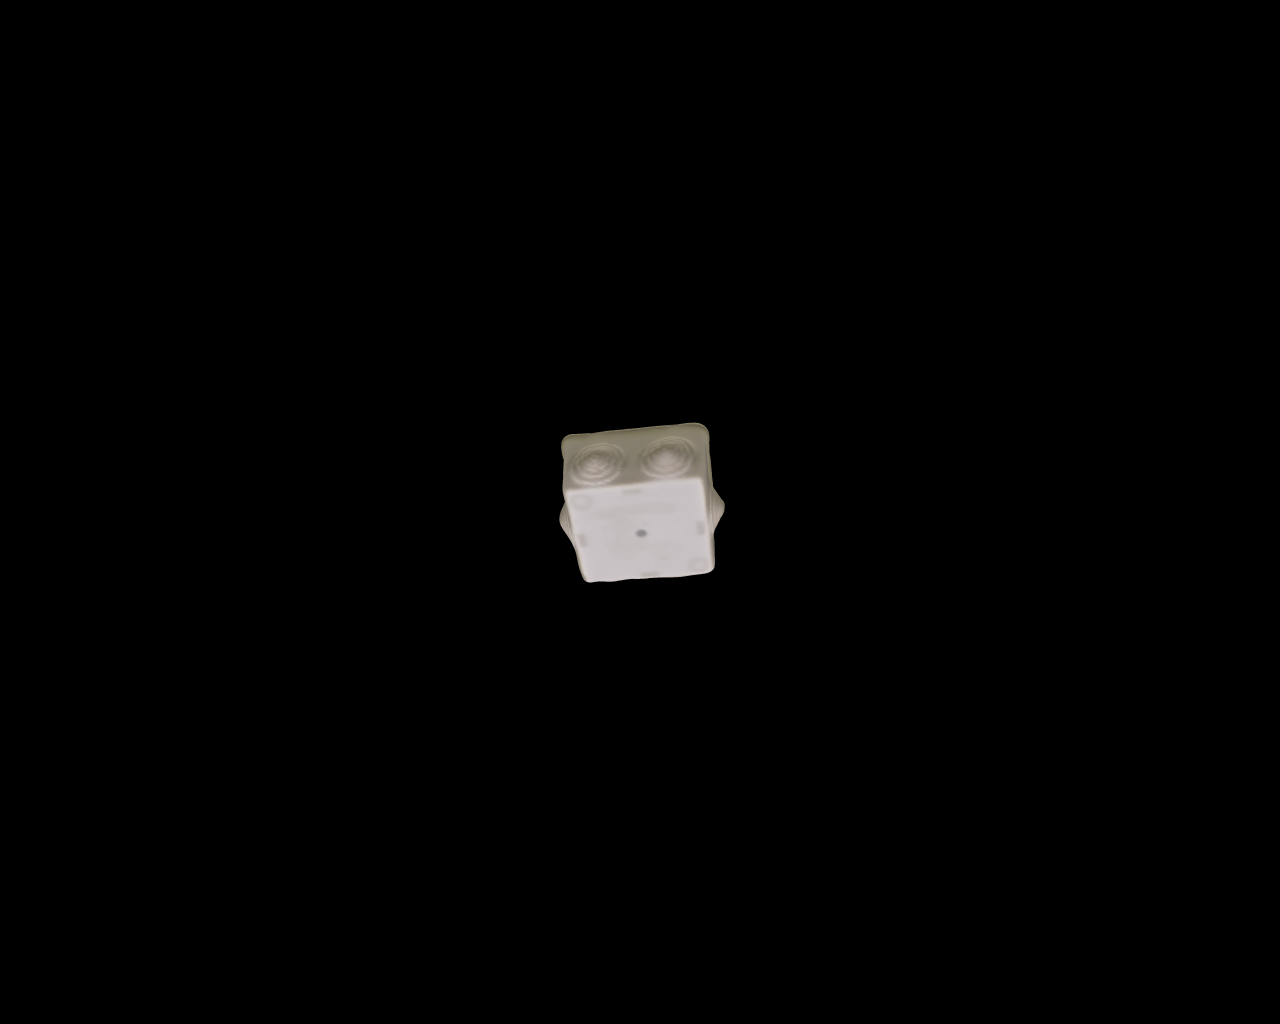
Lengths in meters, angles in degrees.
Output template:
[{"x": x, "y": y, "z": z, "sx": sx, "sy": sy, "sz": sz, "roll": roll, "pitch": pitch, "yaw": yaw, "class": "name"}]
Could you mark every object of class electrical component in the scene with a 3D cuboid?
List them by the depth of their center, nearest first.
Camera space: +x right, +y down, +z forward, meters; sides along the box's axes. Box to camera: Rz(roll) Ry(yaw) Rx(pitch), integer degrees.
[{"x": 0.001, "y": -0.003, "z": 0.650, "sx": 0.100, "sy": 0.099, "sz": 0.048, "roll": -4, "pitch": 44, "yaw": 4, "class": "electrical component"}]
